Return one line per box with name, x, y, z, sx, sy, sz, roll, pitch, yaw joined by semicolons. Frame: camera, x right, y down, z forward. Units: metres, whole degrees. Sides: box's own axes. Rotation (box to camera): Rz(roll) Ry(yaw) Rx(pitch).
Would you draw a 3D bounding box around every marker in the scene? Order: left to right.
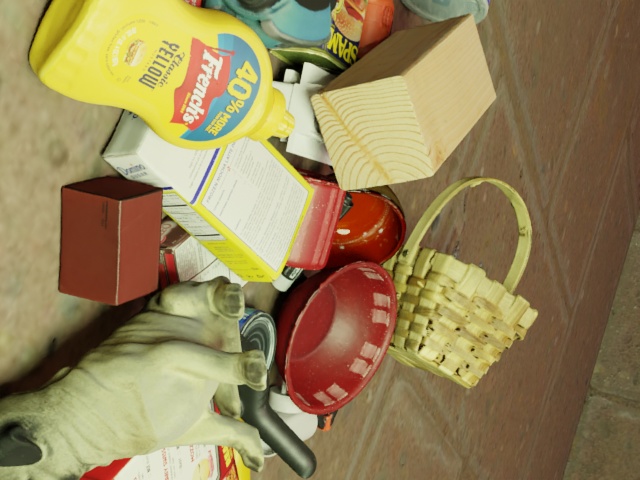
marker;-0.007;0.001;1.018;0.121;0.020;0.020;-52;166;26

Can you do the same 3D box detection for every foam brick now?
foam brick;-0.147;0.000;0.751;0.051;0.053;0.078;-23;122;-61

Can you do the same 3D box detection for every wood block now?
wood block;0.082;-0.129;0.969;0.205;0.090;0.091;-47;123;-55

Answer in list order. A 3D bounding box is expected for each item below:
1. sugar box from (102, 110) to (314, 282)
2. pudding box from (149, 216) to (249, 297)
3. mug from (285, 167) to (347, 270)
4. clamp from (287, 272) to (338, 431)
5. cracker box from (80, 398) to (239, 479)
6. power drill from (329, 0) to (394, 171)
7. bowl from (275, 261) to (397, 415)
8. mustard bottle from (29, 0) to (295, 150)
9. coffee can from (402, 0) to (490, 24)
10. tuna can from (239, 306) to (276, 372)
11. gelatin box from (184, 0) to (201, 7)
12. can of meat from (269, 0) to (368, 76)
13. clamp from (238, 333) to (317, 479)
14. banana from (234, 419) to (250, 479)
sugar box;-0.080;-0.050;0.820;0.176;0.048;0.093;44;56;-38
pudding box;-0.098;0.016;0.880;0.113;0.039;0.090;-45;138;-48
mug;-0.034;-0.023;0.955;0.117;0.093;0.081;10;98;-35
clamp;0.003;0.107;1.139;0.164;0.036;0.210;-7;111;-55
cracker box;-0.149;0.209;0.825;0.213;0.072;0.164;-46;140;-47
power drill;0.067;-0.156;1.130;0.187;0.057;0.184;2;101;-66
bowl;0.005;0.089;1.056;0.161;0.055;0.162;-25;126;-40
mustard bottle;-0.090;-0.112;0.716;0.191;0.058;0.096;24;104;-41
coffee can;0.154;-0.324;1.182;0.102;0.103;0.140;47;59;-61
tuna can;-0.074;0.103;0.978;0.086;0.034;0.086;-40;136;-54
gelatin box;-0.114;-0.197;0.722;0.073;0.030;0.089;-2;105;-38
can of meat;0.002;-0.199;0.973;0.102;0.058;0.084;17;83;-66
clamp;-0.084;0.144;0.928;0.039;0.120;0.171;-64;134;-65
banana;-0.078;0.248;1.033;0.069;0.037;0.198;-37;134;-53
